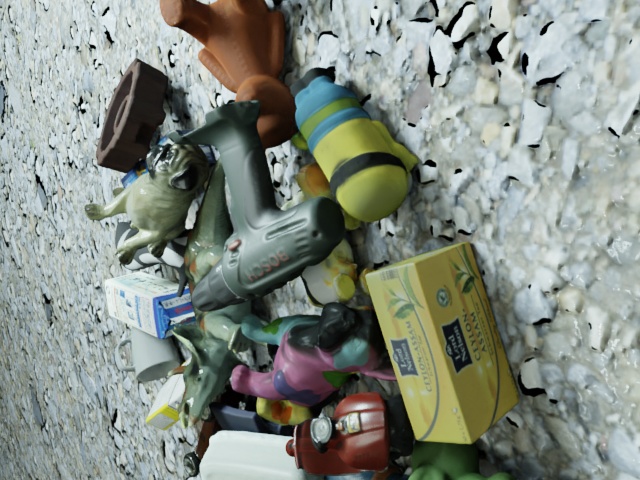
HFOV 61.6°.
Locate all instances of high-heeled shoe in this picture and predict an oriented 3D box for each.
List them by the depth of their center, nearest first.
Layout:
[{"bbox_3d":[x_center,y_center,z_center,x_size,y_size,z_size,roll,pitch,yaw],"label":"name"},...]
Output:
[{"bbox_3d":[-0.274,-0.010,0.909,0.249,0.086,0.145,36,-60,29],"label":"high-heeled shoe"}]

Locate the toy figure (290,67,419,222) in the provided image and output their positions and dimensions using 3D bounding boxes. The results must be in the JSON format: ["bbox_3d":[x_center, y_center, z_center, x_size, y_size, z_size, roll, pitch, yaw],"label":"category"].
[{"bbox_3d":[0.025,-0.099,0.569,0.180,0.089,0.082,59,-41,12],"label":"toy figure"}]

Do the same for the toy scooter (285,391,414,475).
[{"bbox_3d":[0.027,0.216,0.586,0.183,0.135,0.075,88,-1,-60],"label":"toy scooter"}]

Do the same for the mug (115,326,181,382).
[{"bbox_3d":[-0.327,0.202,1.005,0.107,0.109,0.080,64,-38,30],"label":"mug"}]

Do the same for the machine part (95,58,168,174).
[{"bbox_3d":[-0.298,-0.193,0.849,0.179,0.056,0.179,-29,-129,45],"label":"machine part"}]

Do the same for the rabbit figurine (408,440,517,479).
[{"bbox_3d":[0.142,0.261,0.527,0.170,0.159,0.121,52,-36,43],"label":"rabbit figurine"}]

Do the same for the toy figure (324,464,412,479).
[{"bbox_3d":[0.069,0.299,0.657,0.155,0.058,0.064,-11,-108,49],"label":"toy figure"}]

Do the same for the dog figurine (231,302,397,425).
[{"bbox_3d":[0.015,0.145,0.637,0.219,0.108,0.191,-12,-46,26],"label":"dog figurine"}]

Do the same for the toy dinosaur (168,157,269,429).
[{"bbox_3d":[-0.146,0.059,0.776,0.192,0.131,0.404,5,-82,44],"label":"toy dinosaur"}]

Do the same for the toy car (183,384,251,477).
[{"bbox_3d":[-0.170,0.303,0.878,0.053,0.089,0.202,39,-54,34],"label":"toy car"}]

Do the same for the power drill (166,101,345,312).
[{"bbox_3d":[-0.095,-0.034,0.596,0.232,0.086,0.207,-20,-93,35],"label":"power drill"}]

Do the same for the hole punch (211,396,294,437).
[{"bbox_3d":[-0.088,0.273,0.792,0.142,0.092,0.115,-7,-80,43],"label":"hole punch"}]

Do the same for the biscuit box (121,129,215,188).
[{"bbox_3d":[-0.249,-0.109,0.864,0.203,0.063,0.059,-24,-96,47],"label":"biscuit box"}]

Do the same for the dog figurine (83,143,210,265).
[{"bbox_3d":[-0.206,-0.068,0.759,0.190,0.172,0.121,-34,-78,21],"label":"dog figurine"}]

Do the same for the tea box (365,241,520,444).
[{"bbox_3d":[0.120,0.096,0.523,0.068,0.098,0.169,-18,-90,47],"label":"tea box"}]

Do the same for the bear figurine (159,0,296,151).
[{"bbox_3d":[-0.089,-0.199,0.632,0.120,0.132,0.196,-19,-100,16],"label":"bear figurine"}]

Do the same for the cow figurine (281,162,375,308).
[{"bbox_3d":[0.000,-0.003,0.642,0.098,0.068,0.167,-21,-95,52],"label":"cow figurine"}]
